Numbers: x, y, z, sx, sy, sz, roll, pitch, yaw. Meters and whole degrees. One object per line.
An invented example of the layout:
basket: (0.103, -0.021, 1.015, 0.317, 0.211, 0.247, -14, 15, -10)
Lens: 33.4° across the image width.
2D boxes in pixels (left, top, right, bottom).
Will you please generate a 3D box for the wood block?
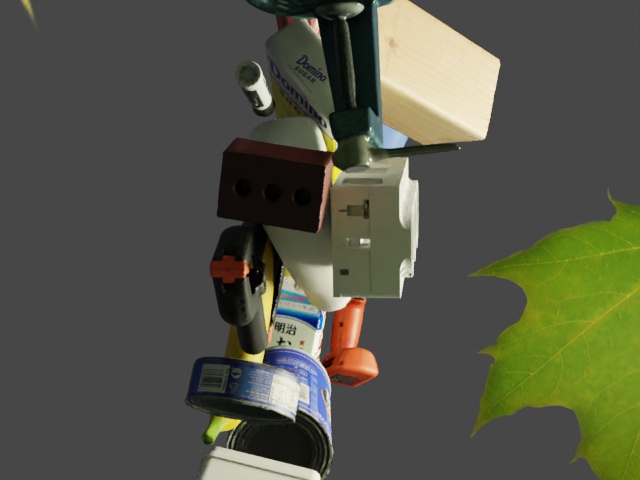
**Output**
wood block: (0.074, -0.172, 1.048, 0.205, 0.090, 0.091, 22, 76, -40)

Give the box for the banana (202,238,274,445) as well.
banana: (-0.068, 0.090, 0.980, 0.069, 0.037, 0.198, 87, 14, -84)

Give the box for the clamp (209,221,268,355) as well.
clamp: (-0.062, 0.022, 0.871, 0.171, 0.039, 0.120, 84, 0, -74)

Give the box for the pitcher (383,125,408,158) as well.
pitcher: (0.024, -0.082, 1.341, 0.242, 0.145, 0.149, -70, 159, -47)

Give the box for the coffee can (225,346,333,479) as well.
coffee can: (-0.039, 0.180, 1.067, 0.140, 0.102, 0.103, -92, -169, -72)

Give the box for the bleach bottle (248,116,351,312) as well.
bleach bottle: (-0.006, 0.001, 0.957, 0.251, 0.068, 0.102, 71, 12, -57)

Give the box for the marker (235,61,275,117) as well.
marker: (-0.048, -0.112, 0.809, 0.121, 0.020, 0.020, 61, 40, -85)

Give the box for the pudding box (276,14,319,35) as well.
pudding box: (-0.008, -0.230, 0.920, 0.090, 0.039, 0.113, 86, 15, -77)

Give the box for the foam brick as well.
foam brick: (-0.032, -0.041, 0.793, 0.051, 0.078, 0.053, -71, 169, -72)

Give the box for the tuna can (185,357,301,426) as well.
tuna can: (-0.058, 0.116, 0.818, 0.086, 0.086, 0.033, 91, 9, -71)

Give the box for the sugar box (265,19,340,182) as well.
sugar box: (-0.002, -0.117, 0.939, 0.048, 0.093, 0.176, -38, 168, -5)

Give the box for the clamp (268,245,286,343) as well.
clamp: (-0.047, -0.002, 1.040, 0.164, 0.036, 0.210, 4, 97, -84)

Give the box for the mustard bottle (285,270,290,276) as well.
mustard bottle: (-0.029, 0.057, 1.350, 0.191, 0.058, 0.096, -70, 167, -65)

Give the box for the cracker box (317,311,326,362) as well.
cracker box: (-0.040, 0.168, 1.426, 0.213, 0.072, 0.164, -74, 174, -64)

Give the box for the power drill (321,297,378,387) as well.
power drill: (0.050, 0.082, 1.338, 0.185, 0.057, 0.187, 132, -30, -66)
